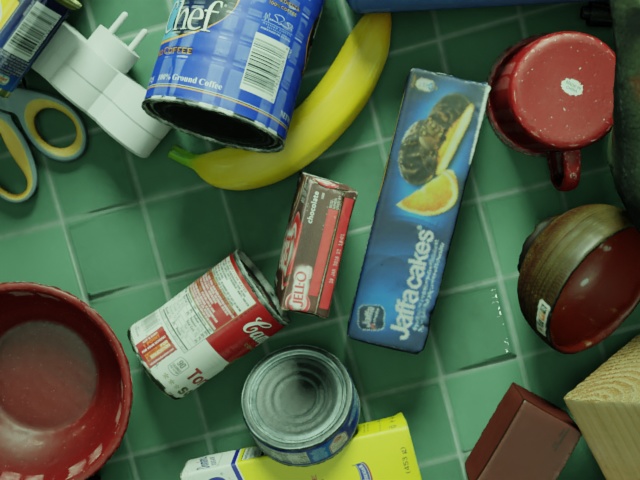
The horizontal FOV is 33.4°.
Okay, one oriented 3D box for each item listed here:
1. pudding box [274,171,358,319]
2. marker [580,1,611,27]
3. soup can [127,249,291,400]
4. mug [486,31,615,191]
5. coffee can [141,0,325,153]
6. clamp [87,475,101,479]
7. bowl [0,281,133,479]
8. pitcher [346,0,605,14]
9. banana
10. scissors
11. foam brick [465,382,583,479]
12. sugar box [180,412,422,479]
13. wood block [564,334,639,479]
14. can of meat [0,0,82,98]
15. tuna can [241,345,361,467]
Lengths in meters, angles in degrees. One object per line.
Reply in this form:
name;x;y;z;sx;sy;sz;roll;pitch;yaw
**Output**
pudding box;-0.005;0.001;0.759;0.039;0.113;0.090;14;95;-4
marker;0.252;-0.162;0.786;0.121;0.020;0.020;5;95;1
soup can;-0.082;0.063;0.789;0.102;0.068;0.068;-35;94;4
mug;0.170;-0.093;0.762;0.093;0.081;0.117;-5;95;1
coffee can;-0.055;-0.143;0.738;0.103;0.103;0.140;16;83;0
clamp;-0.219;0.298;0.829;0.210;0.036;0.164;-31;94;6
bowl;-0.216;0.108;0.802;0.162;0.055;0.162;0;95;1
pitcher;0.133;-0.231;0.727;0.243;0.145;0.149;-5;75;5
banana;-0.017;-0.093;0.789;0.198;0.037;0.069;-34;94;4
scissors;-0.238;-0.127;0.789;0.096;0.016;0.202;-16;103;-3
foam brick;0.152;0.158;0.801;0.053;0.051;0.078;29;96;-4
sugar box;-0.010;0.198;0.811;0.176;0.048;0.093;-14;95;1
wood block;0.275;0.176;0.760;0.090;0.090;0.206;-33;99;-26
can of meat;-0.229;-0.160;0.733;0.102;0.057;0.084;40;96;21
tuna can;-0.014;0.121;0.788;0.086;0.034;0.086;-5;58;8
